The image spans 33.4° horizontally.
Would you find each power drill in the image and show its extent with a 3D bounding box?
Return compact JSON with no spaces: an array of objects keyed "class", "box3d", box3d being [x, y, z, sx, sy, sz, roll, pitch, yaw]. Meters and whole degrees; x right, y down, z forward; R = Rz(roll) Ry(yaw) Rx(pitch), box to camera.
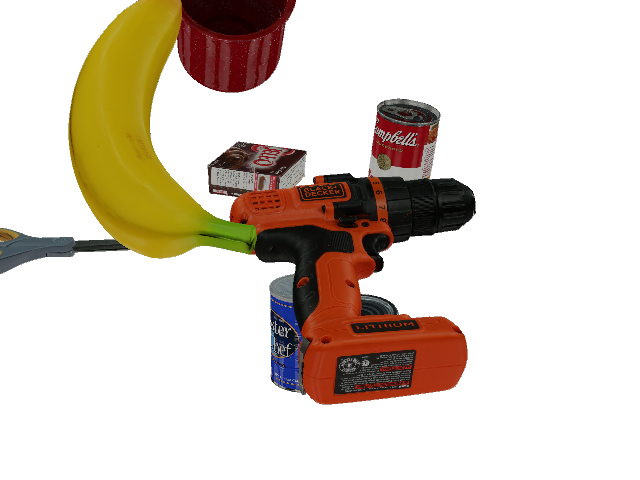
[{"class":"power drill","box3d":[0.039,0.023,0.736,0.184,0.057,0.188,-7,39,-9]}]

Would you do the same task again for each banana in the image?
[{"class":"banana","box3d":[-0.084,-0.055,0.502,0.069,0.037,0.198,-5,46,-16]}]

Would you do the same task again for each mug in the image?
[{"class":"mug","box3d":[-0.061,-0.175,0.815,0.093,0.117,0.081,36,-24,10]}]

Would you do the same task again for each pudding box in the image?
[{"class":"pudding box","box3d":[-0.074,-0.083,1.275,0.090,0.039,0.113,8,24,13]}]

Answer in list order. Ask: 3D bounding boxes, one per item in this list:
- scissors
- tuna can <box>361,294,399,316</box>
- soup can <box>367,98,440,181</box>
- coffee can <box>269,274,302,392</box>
[{"class":"scissors","box3d":[-0.225,0.012,0.871,0.202,0.016,0.096,4,24,9]},{"class":"tuna can","box3d":[0.039,0.089,1.093,0.086,0.034,0.086,-3,27,1]},{"class":"soup can","box3d":[0.088,-0.093,1.152,0.068,0.102,0.068,5,29,-3]},{"class":"coffee can","box3d":[-0.020,0.129,1.501,0.103,0.140,0.103,0,19,0]}]
